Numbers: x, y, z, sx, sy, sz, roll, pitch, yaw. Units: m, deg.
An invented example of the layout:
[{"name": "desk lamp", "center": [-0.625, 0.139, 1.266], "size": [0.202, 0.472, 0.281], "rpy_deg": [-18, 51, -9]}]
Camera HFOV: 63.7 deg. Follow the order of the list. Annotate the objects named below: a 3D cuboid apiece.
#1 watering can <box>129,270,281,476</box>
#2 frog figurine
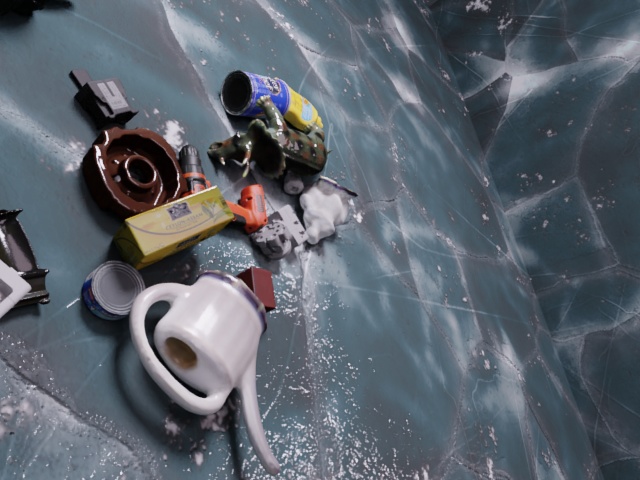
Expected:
[{"name": "watering can", "center": [-0.152, 0.192, 0.833], "size": [0.345, 0.103, 0.229], "rpy_deg": [50, 36, -14]}, {"name": "frog figurine", "center": [0.004, -0.063, 1.252], "size": [0.136, 0.123, 0.160], "rpy_deg": [31, 79, -48]}]
